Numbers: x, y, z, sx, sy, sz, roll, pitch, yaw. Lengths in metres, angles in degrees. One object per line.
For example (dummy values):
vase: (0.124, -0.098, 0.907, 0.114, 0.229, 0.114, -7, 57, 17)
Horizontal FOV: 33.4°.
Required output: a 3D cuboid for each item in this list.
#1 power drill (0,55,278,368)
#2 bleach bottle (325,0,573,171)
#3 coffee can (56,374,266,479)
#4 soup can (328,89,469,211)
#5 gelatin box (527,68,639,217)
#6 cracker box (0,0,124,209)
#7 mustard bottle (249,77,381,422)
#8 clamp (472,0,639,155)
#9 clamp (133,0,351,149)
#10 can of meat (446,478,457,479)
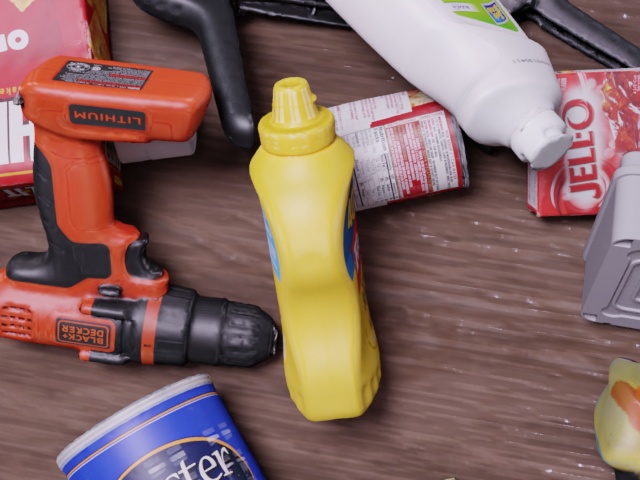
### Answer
power drill: (-0.109, -0.008, 0.637, 0.184, 0.057, 0.188, 7, 117, -2)
bleach bottle: (0.057, -0.138, 0.632, 0.102, 0.068, 0.251, -10, 54, -38)
coffee can: (-0.076, 0.164, 0.624, 0.103, 0.103, 0.140, -31, 79, 0)
soup can: (0.036, -0.054, 0.667, 0.102, 0.068, 0.068, -12, 79, 4)
gelatin box: (0.166, -0.060, 0.656, 0.073, 0.030, 0.089, -2, 101, -1)
cracker box: (-0.225, -0.131, 0.705, 0.164, 0.072, 0.214, -7, 81, 5)
mustard bottle: (-0.003, 0.001, 0.601, 0.058, 0.096, 0.191, -6, 119, 5)
clamp: (0.118, -0.143, 0.689, 0.120, 0.039, 0.171, -33, 80, -4)
clamp: (-0.065, -0.152, 0.687, 0.210, 0.036, 0.164, 34, 56, 14)
can of meat: (0.070, 0.187, 0.607, 0.057, 0.102, 0.084, -24, 81, 0)
